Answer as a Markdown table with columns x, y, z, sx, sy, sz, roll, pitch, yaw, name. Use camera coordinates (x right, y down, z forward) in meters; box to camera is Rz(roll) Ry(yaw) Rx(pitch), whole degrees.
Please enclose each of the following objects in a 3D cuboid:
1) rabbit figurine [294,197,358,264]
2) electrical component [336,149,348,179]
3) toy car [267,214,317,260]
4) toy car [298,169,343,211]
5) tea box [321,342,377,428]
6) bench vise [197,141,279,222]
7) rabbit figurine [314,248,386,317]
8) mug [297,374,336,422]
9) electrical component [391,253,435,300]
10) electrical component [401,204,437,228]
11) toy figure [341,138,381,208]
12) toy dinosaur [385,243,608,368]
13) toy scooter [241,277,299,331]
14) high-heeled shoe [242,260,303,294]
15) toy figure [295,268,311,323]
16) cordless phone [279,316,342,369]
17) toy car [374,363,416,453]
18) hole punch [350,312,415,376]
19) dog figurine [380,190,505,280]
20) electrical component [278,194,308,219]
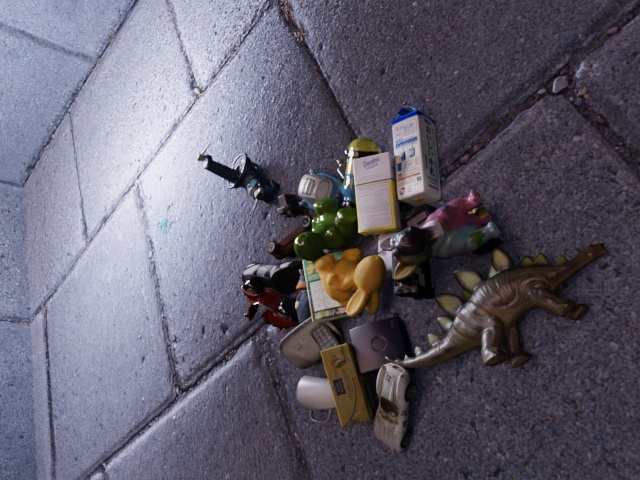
| x | y | z | sx | sy | sz | roll | pitch | yaw | name |
| --- | --- | --- | --- | --- | --- | --- | --- | --- | --- |
| -0.003 | -0.004 | 1.303 | 0.121 | 0.170 | 0.158 | 34 | 139 | 28 | rabbit figurine |
| 0.078 | -0.190 | 1.401 | 0.063 | 0.021 | 0.094 | -48 | 50 | 24 | electrical component |
| -0.053 | -0.005 | 1.434 | 0.202 | 0.089 | 0.053 | -34 | 56 | 32 | toy car |
| -0.003 | -0.126 | 1.408 | 0.162 | 0.103 | 0.109 | 22 | 96 | 47 | toy car |
| 0.066 | 0.317 | 1.191 | 0.068 | 0.098 | 0.169 | -21 | 74 | 12 | tea box |
| -0.248 | -0.190 | 1.584 | 0.129 | 0.240 | 0.224 | -52 | 33 | 27 | bench vise |
| 0.081 | 0.090 | 1.208 | 0.173 | 0.122 | 0.162 | -22 | 70 | 51 | rabbit figurine |
| 0.008 | 0.378 | 1.279 | 0.107 | 0.080 | 0.109 | -8 | 74 | 35 | mug |
| 0.194 | 0.063 | 1.135 | 0.058 | 0.134 | 0.115 | -12 | 70 | 30 | electrical component |
| 0.243 | -0.039 | 1.180 | 0.119 | 0.047 | 0.075 | -32 | 59 | 36 | electrical component |
| 0.099 | -0.161 | 1.325 | 0.082 | 0.089 | 0.180 | 17 | 89 | 41 | toy figure |
| 0.322 | 0.143 | 1.019 | 0.471 | 0.105 | 0.199 | -41 | 45 | 18 | toy dinosaur |
| -0.141 | 0.188 | 1.444 | 0.184 | 0.075 | 0.135 | 33 | 128 | 2 | toy scooter |
| -0.119 | 0.082 | 1.509 | 0.249 | 0.086 | 0.145 | -24 | 33 | 20 | high-heeled shoe |
| -0.033 | 0.140 | 1.391 | 0.058 | 0.064 | 0.154 | -16 | 67 | 39 | toy figure |
| 0.001 | 0.284 | 1.299 | 0.146 | 0.088 | 0.184 | -38 | 61 | 8 | cordless phone |
| 0.154 | 0.354 | 1.125 | 0.074 | 0.056 | 0.201 | 20 | 115 | 45 | toy car |
| 0.135 | 0.235 | 1.186 | 0.116 | 0.092 | 0.142 | -31 | 56 | 31 | hole punch |
| 0.234 | 0.000 | 1.050 | 0.219 | 0.191 | 0.108 | -26 | 71 | 16 | dog figurine |
| -0.073 | -0.090 | 1.474 | 0.045 | 0.102 | 0.078 | -17 | 77 | 36 | electrical component |
